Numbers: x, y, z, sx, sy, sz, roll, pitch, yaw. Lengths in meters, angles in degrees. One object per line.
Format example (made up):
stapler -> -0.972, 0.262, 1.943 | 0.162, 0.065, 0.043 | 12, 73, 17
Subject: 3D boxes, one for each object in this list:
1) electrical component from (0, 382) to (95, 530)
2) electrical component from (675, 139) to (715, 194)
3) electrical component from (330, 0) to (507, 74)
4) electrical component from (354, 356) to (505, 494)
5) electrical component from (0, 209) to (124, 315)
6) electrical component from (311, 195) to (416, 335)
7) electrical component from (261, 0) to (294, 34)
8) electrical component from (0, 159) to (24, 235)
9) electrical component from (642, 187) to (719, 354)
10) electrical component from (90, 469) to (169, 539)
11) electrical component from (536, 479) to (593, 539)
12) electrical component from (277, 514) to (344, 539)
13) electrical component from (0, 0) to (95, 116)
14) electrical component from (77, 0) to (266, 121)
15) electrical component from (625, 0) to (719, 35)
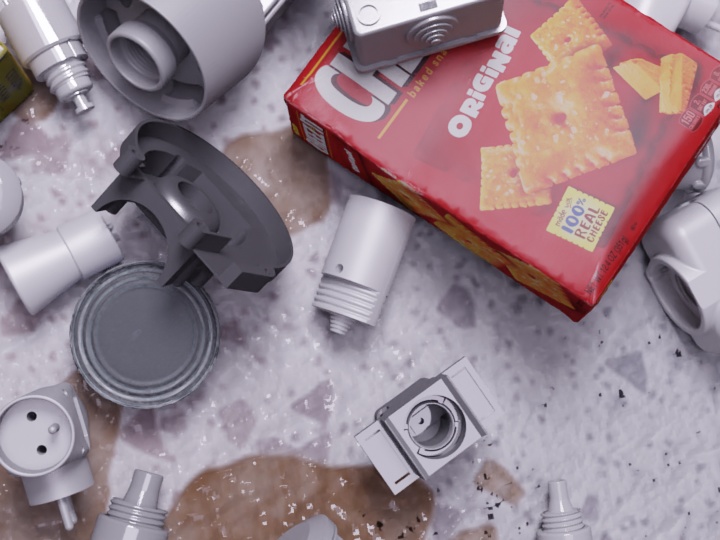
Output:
electrical component -> -0.173, 0.106, 0.602 | 0.043, 0.077, 0.079 | -17, 90, -9
electrical component -> 0.190, -0.070, 0.683 | 0.062, 0.048, 0.048 | -6, 88, -2
electrical component -> 0.027, -0.167, 0.589 | 0.100, 0.048, 0.099 | -16, 78, 0
electrical component -> 0.039, 0.091, 0.641 | 0.081, 0.064, 0.042 | -34, 91, -9
electrical component -> -0.172, -0.008, 0.627 | 0.065, 0.044, 0.044 | -29, 91, -14
electrical component -> 0.000, 0.000, 0.651 | 0.043, 0.043, 0.081 | 21, 84, -7
electrical component -> -0.072, -0.211, 0.645 | 0.109, 0.056, 0.108 | 39, 82, -5
electrical component -> -0.213, -0.039, 0.611 | 0.048, 0.062, 0.048 | 0, 87, -8
electrical component -> 0.223, 0.003, 0.679 | 0.059, 0.054, 0.095 | -29, 92, -9
electrical component -> -0.131, 0.148, 0.624 | 0.048, 0.048, 0.062 | 17, 78, -7
electrical component -> 0.126, 0.161, 0.666 | 0.035, 0.035, 0.061 | -6, 86, -9
electrical component -> -0.031, 0.185, 0.619 | 0.051, 0.080, 0.080 | 44, 82, -9
electrical component -> -0.180, -0.128, 0.632 | 0.040, 0.040, 0.078 | -29, 92, -9
electrical component -> -0.109, -0.137, 0.615 | 0.099, 0.099, 0.064 | 39, 58, -5
electrical component -> 0.205, -0.176, 0.690 | 0.079, 0.044, 0.077 | 22, 84, -7
